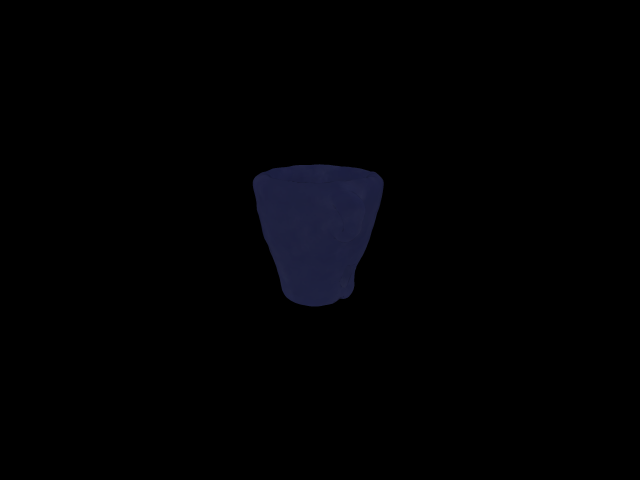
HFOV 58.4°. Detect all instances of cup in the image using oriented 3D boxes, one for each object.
[{"bbox_3d":[0.004,0.001,0.400,0.092,0.095,0.117,-6,17,-18],"label":"cup"}]
